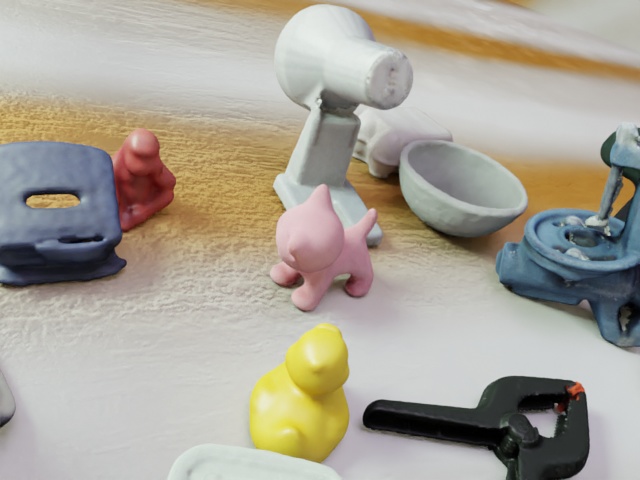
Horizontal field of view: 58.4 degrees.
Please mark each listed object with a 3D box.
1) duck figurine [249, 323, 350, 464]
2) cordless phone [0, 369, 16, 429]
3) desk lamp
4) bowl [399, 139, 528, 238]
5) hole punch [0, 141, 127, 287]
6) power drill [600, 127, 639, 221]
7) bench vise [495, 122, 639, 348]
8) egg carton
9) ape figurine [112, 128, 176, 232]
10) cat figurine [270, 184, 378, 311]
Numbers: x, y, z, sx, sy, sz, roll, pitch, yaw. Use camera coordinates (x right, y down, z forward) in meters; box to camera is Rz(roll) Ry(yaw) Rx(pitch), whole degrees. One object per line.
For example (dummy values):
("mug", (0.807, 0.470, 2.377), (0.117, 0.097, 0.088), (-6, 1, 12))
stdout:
("duck figurine", (-0.008, 0.106, 0.419), (0.077, 0.086, 0.104), (21, 36, 3))
("cordless phone", (-0.246, 0.029, 0.329), (0.147, 0.185, 0.094), (40, 41, 27))
("desk lamp", (0.022, -0.134, 0.643), (0.118, 0.213, 0.202), (-3, 41, -27))
("bowl", (0.169, -0.055, 0.722), (0.167, 0.075, 0.167), (12, 36, -9))
("hole punch", (-0.225, -0.024, 0.490), (0.109, 0.091, 0.101), (-5, 41, -29))
("power drill", (0.400, -0.019, 0.665), (0.076, 0.208, 0.229), (-3, 41, -27))
("bench vise", (0.320, -0.007, 0.602), (0.207, 0.220, 0.121), (14, 36, -7))
("egg carton", (0.115, -0.139, 0.815), (0.151, 0.069, 0.107), (-13, 46, -36))
("ape figurine", (-0.180, -0.066, 0.566), (0.078, 0.092, 0.076), (0, 39, -24))
("cat figurine", (0.005, 0.002, 0.536), (0.128, 0.118, 0.067), (-14, 47, -37))
